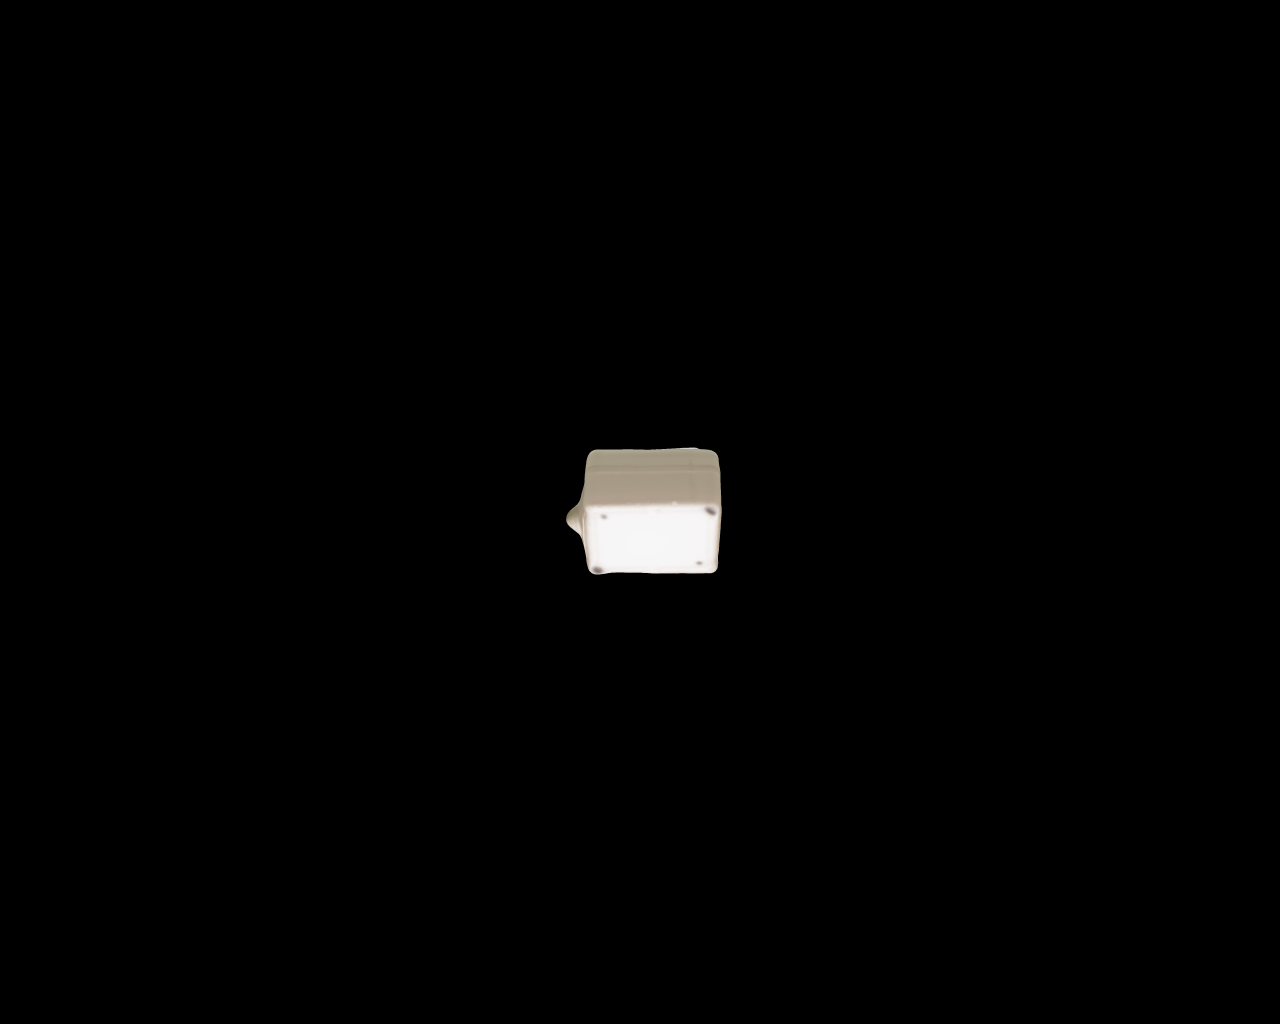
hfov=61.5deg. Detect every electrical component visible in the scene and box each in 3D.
[{"bbox_3d":[0.001,-0.003,0.650,0.096,0.061,0.061,0,44,0],"label":"electrical component"}]
